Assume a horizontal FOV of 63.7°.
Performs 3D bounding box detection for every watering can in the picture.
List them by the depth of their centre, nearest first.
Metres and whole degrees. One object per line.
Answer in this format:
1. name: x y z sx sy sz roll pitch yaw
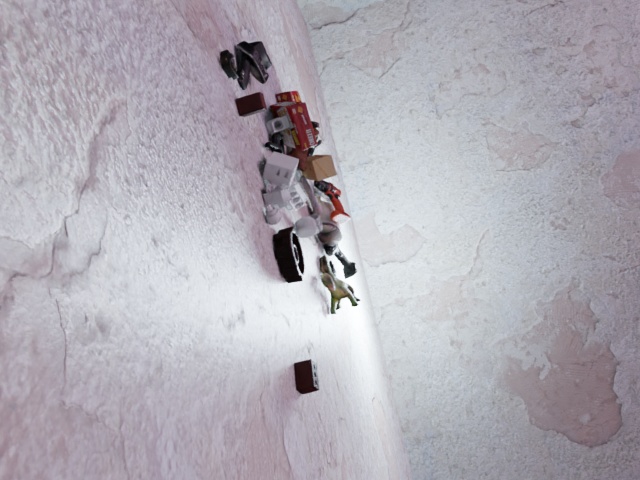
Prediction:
1. watering can: 0.007 -0.113 2.245 0.341 0.103 0.230 47 26 -45

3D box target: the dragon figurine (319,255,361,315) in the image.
1. dragon figurine: 0.071 0.173 2.189 0.412 0.122 0.242 -42 110 -80

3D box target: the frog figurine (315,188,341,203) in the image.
1. frog figurine: 0.039 -0.220 2.508 0.139 0.122 0.158 -27 115 -61
